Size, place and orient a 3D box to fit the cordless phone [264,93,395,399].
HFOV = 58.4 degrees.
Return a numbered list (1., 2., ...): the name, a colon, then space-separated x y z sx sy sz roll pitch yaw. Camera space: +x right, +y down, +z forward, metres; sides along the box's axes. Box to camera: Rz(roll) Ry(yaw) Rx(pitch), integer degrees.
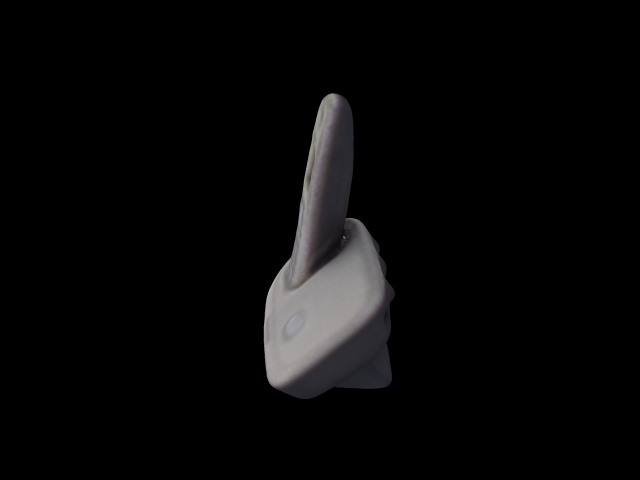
1. cordless phone: 0.004 0.001 0.400 0.094 0.185 0.147 -4 28 -7
